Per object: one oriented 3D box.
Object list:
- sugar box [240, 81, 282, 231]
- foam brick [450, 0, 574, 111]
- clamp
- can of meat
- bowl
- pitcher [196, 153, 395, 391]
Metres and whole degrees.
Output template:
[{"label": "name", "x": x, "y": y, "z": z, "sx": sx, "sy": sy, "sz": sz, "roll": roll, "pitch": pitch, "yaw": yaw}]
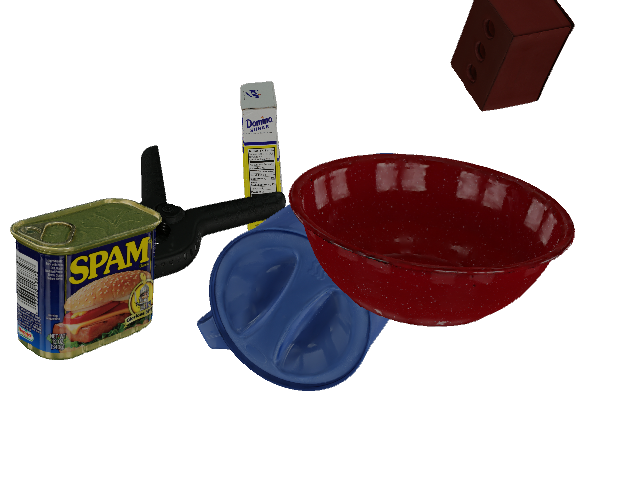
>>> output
[{"label": "sugar box", "x": -0.069, "y": -0.087, "z": 1.245, "sx": 0.048, "sy": 0.176, "sz": 0.093, "roll": -6, "pitch": 26, "yaw": -2}, {"label": "foam brick", "x": 0.134, "y": -0.139, "z": 0.757, "sx": 0.051, "sy": 0.053, "sz": 0.078, "roll": -15, "pitch": -31, "yaw": -21}, {"label": "clamp", "x": -0.155, "y": -0.022, "z": 1.036, "sx": 0.165, "sy": 0.036, "sz": 0.209, "roll": 25, "pitch": 41, "yaw": 22}, {"label": "can of meat", "x": -0.160, "y": 0.025, "z": 0.734, "sx": 0.058, "sy": 0.084, "sz": 0.101, "roll": 22, "pitch": 27, "yaw": 35}, {"label": "bowl", "x": 0.060, "y": 0.004, "z": 0.613, "sx": 0.162, "sy": 0.055, "sz": 0.162, "roll": 5, "pitch": 25, "yaw": -2}, {"label": "pitcher", "x": 0.012, "y": 0.015, "z": 0.889, "sx": 0.149, "sy": 0.145, "sz": 0.242, "roll": 23, "pitch": 29, "yaw": 15}]
